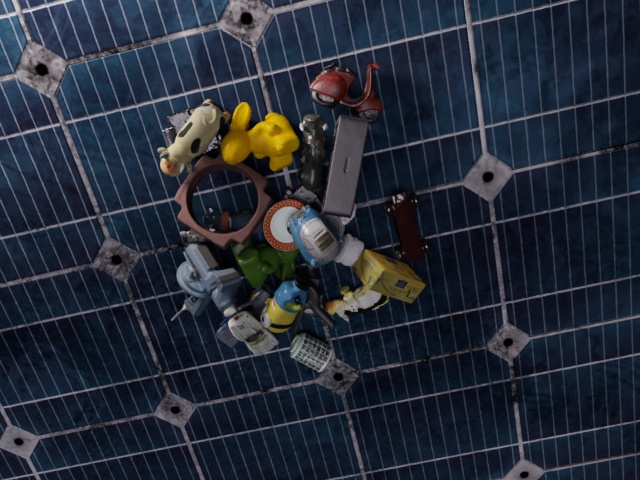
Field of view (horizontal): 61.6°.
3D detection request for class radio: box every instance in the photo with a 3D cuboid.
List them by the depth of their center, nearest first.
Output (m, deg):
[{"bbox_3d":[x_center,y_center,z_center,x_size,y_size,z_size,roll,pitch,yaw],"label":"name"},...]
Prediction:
[{"bbox_3d":[0.056,-0.172,1.274,0.073,0.131,0.229,11,96,-4],"label":"radio"}]

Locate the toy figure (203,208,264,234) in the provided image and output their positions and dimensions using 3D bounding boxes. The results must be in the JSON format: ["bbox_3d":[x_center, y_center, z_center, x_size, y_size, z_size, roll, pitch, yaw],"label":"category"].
[{"bbox_3d":[-0.221,-0.044,1.375,0.155,0.064,0.057,3,123,-3],"label":"toy figure"}]

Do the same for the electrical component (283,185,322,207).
[{"bbox_3d":[-0.045,-0.100,1.366,0.078,0.045,0.102,-38,107,14],"label":"electrical component"}]

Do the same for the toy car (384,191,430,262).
[{"bbox_3d":[0.223,-0.034,1.391,0.089,0.053,0.201,-19,114,1],"label":"toy car"}]

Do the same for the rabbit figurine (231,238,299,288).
[{"bbox_3d":[-0.119,0.048,1.387,0.170,0.121,0.159,-29,113,-7],"label":"rabbit figurine"}]

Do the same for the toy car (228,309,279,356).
[{"bbox_3d":[-0.173,0.248,1.421,0.073,0.056,0.201,-34,139,-1],"label":"toy car"}]

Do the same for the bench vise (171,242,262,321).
[{"bbox_3d":[-0.295,0.132,1.396,0.224,0.129,0.240,47,130,9],"label":"bench vise"}]

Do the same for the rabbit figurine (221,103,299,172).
[{"bbox_3d":[-0.154,-0.238,1.255,0.173,0.122,0.162,-22,83,-19],"label":"rabbit figurine"}]

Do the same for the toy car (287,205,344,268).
[{"bbox_3d":[-0.003,-0.004,1.316,0.109,0.103,0.161,-39,116,-13],"label":"toy car"}]

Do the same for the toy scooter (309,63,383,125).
[{"bbox_3d":[0.073,-0.361,1.256,0.184,0.075,0.135,17,109,-11],"label":"toy scooter"}]

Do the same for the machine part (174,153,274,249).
[{"bbox_3d":[-0.232,-0.094,1.307,0.201,0.087,0.201,33,86,-2],"label":"machine part"}]

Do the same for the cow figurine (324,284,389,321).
[{"bbox_3d":[0.099,0.169,1.460,0.167,0.068,0.098,-32,114,12],"label":"cow figurine"}]

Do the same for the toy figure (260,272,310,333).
[{"bbox_3d":[-0.084,0.165,1.369,0.089,0.082,0.180,35,116,-8],"label":"toy figure"}]

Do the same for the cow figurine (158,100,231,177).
[{"bbox_3d":[-0.289,-0.222,1.213,0.085,0.127,0.195,40,102,-11],"label":"cow figurine"}]

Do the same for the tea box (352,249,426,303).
[{"bbox_3d":[0.178,0.094,1.380,0.169,0.098,0.068,18,114,-40],"label":"tea box"}]

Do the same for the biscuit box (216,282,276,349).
[{"bbox_3d":[-0.200,0.205,1.469,0.062,0.059,0.202,42,104,-16],"label":"biscuit box"}]

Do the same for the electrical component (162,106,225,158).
[{"bbox_3d":[-0.306,-0.259,1.297,0.134,0.058,0.114,-19,108,5],"label":"electrical component"}]

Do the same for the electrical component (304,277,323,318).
[{"bbox_3d":[-0.030,0.149,1.457,0.075,0.048,0.119,8,110,-4],"label":"electrical component"}]

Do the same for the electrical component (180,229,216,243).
[{"bbox_3d":[-0.317,-0.012,1.384,0.094,0.063,0.021,-3,111,1],"label":"electrical component"}]

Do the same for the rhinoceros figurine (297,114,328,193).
[{"bbox_3d":[-0.021,-0.209,1.292,0.073,0.112,0.190,3,119,0],"label":"rhinoceros figurine"}]
